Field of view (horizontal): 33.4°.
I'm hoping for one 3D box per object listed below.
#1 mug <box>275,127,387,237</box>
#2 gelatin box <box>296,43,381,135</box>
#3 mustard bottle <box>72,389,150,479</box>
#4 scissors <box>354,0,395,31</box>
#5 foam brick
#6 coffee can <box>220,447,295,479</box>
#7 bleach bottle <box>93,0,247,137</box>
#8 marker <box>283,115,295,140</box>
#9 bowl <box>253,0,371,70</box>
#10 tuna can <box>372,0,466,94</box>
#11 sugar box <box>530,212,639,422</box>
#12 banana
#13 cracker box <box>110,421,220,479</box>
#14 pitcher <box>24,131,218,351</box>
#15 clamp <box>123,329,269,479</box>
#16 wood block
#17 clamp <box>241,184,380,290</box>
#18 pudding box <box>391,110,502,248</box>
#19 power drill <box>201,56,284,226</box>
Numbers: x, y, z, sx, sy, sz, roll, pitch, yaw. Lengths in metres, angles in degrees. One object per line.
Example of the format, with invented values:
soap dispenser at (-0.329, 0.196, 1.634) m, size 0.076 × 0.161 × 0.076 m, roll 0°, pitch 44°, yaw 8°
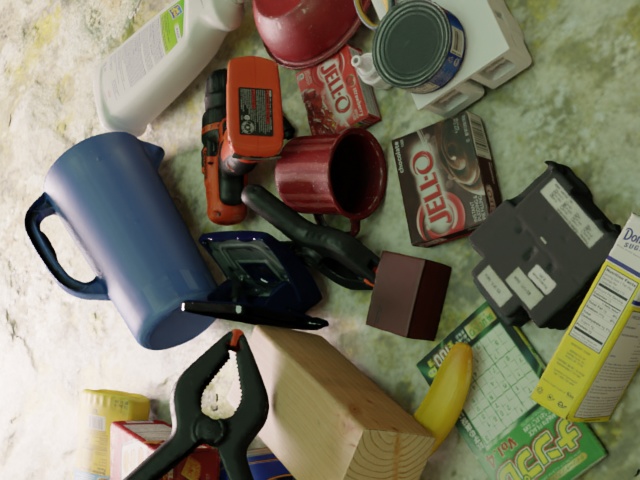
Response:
mug at (0.011, -0.056, 1.094) m, size 0.082 × 0.093 × 0.117 m, roll 2°, pitch 112°, yaw 42°
gelatin box at (0.018, -0.153, 1.131) m, size 0.073 × 0.030 × 0.089 m, roll -26°, pitch 69°, yaw 32°
mustard bottle at (-0.251, 0.275, 1.256) m, size 0.096 × 0.058 × 0.191 m, roll 2°, pitch 85°, yaw 38°
scissors at (0.056, -0.303, 1.055) m, size 0.096 × 0.016 × 0.202 m, roll -20°, pitch 72°, yaw 32°
foam brick at (0.086, 0.054, 1.038) m, size 0.053 × 0.051 × 0.078 m, roll 15°, pitch 93°, yaw 38°
coffee can at (-0.050, 0.283, 1.076) m, size 0.103 × 0.102 × 0.140 m, roll -18°, pitch 73°, yaw 34°
bleach bottle at (-0.166, -0.222, 1.242) m, size 0.251 × 0.067 × 0.102 m, roll -31°, pitch 63°, yaw 36°
marker at (-0.062, -0.157, 1.199) m, size 0.020 × 0.020 × 0.121 m, roll -46°, pitch 59°, yaw 23°
bowl at (-0.020, -0.267, 1.143) m, size 0.162 × 0.055 × 0.162 m, roll -17°, pitch 63°, yaw 37°
tuna can at (0.093, -0.181, 0.999) m, size 0.086 × 0.033 × 0.086 m, roll -6°, pitch 80°, yaw 36°
sugar box at (0.249, 0.067, 0.887) m, size 0.048 × 0.093 × 0.176 m, roll 31°, pitch 102°, yaw 35°
banana at (0.087, 0.177, 1.017) m, size 0.198 × 0.037 × 0.070 m, roll -45°, pitch 66°, yaw 32°
cracker box at (-0.167, 0.285, 1.122) m, size 0.214 × 0.072 × 0.164 m, roll 177°, pitch 94°, yaw -67°
pitcher at (-0.220, 0.008, 1.224) m, size 0.149 × 0.144 × 0.243 m, roll -47°, pitch 62°, yaw 27°
clamp at (-0.094, 0.189, 1.003) m, size 0.164 × 0.036 × 0.210 m, roll 19°, pitch 71°, yaw 6°
wood block at (0.005, 0.170, 1.024) m, size 0.206 × 0.090 × 0.091 m, roll 37°, pitch 108°, yaw 51°
clamp at (-0.007, 0.001, 1.086) m, size 0.172 × 0.120 × 0.039 m, roll 17°, pitch 65°, yaw 33°
pudding box at (0.123, -0.057, 1.032) m, size 0.090 × 0.039 × 0.113 m, roll -19°, pitch 72°, yaw 34°
power drill at (-0.088, -0.124, 1.139) m, size 0.188 × 0.057 × 0.184 m, roll 133°, pitch 134°, yaw -69°
